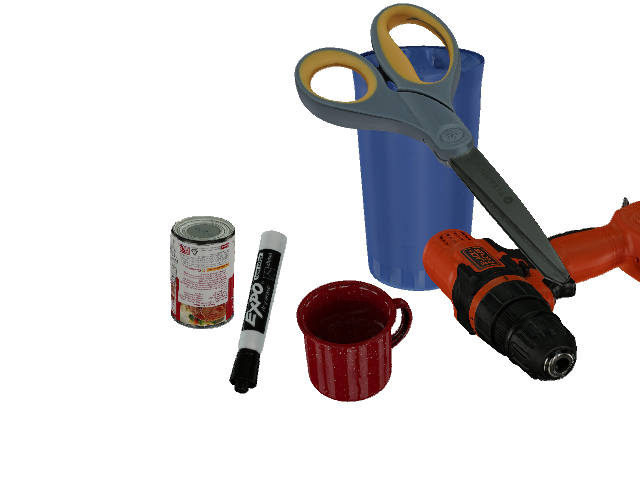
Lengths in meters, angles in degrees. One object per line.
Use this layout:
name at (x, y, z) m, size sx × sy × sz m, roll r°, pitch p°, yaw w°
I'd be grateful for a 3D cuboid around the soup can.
soup can at (-0.125, 0.033, 1.129) m, size 0.068 × 0.102 × 0.068 m, roll 3°, pitch 24°, yaw -1°

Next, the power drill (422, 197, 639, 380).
power drill at (0.188, 0.030, 0.773) m, size 0.187 × 0.057 × 0.184 m, roll -10°, pitch 28°, yaw -16°

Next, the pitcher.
pitcher at (0.107, -0.080, 1.119) m, size 0.149 × 0.243 × 0.145 m, roll -8°, pitch 24°, yaw -14°

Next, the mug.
mug at (0.037, 0.094, 1.018) m, size 0.117 × 0.081 × 0.093 m, roll -24°, pitch 42°, yaw -23°

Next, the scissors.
scissors at (0.043, -0.047, 0.515) m, size 0.096 × 0.202 × 0.016 m, roll -13°, pitch -41°, yaw 2°

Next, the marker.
marker at (-0.043, 0.049, 0.745) m, size 0.020 × 0.121 × 0.020 m, roll 9°, pitch -29°, yaw 5°
